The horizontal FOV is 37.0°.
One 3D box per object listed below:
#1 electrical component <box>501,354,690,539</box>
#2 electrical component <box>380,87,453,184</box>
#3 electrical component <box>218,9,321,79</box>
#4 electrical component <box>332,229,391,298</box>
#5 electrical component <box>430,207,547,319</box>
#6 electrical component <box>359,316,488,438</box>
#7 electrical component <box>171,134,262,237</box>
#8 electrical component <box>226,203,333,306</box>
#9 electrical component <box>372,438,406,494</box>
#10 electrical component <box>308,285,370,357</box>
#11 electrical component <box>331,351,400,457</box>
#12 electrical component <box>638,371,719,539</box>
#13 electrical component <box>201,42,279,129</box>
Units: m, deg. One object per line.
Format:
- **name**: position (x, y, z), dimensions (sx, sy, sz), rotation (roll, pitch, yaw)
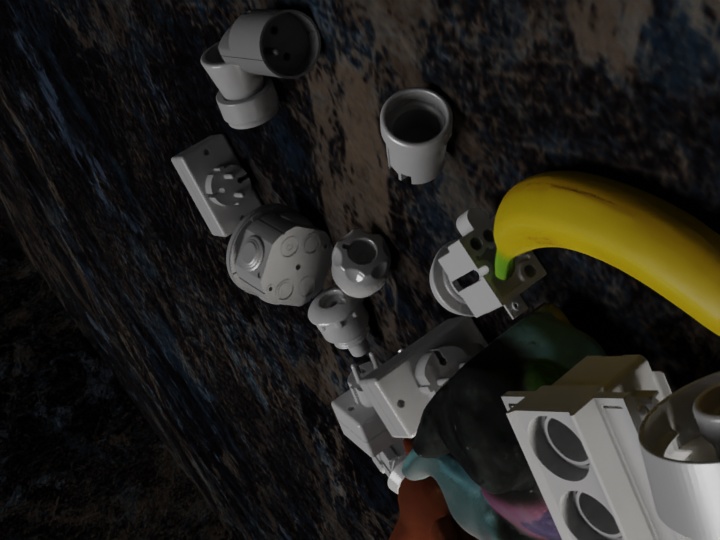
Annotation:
- **electrical component**: position (0.129, 0.106, 0.523), dimensions (0.079, 0.063, 0.121), rotation (-8, 110, 55)
- **electrical component**: position (0.032, -0.075, 0.612), dimensions (0.040, 0.040, 0.046), rotation (49, 166, 21)
- **electrical component**: position (-0.064, -0.151, 0.715), dimensions (0.081, 0.043, 0.043), rotation (24, 142, 58)
- **electrical component**: position (0.000, 0.000, 0.802), dimensions (0.043, 0.043, 0.062), rotation (50, 161, 19)
- **electrical component**: position (0.071, 0.000, 0.628), dimensions (0.066, 0.048, 0.055), rotation (57, 154, 1)
- **electrical component**: position (0.054, 0.070, 0.719), dimensions (0.047, 0.083, 0.076), rotation (58, 161, -3)
- **electrical component**: position (-0.122, -0.076, 0.971), dimensions (0.083, 0.047, 0.076), rotation (63, 160, -16)
- **electrical component**: position (-0.066, -0.011, 0.891), dimensions (0.051, 0.080, 0.080), rotation (29, 147, 44)
- **electrical component**: position (0.038, 0.173, 0.981), dimensions (0.055, 0.048, 0.066), rotation (51, 161, 40)
- **electrical component**: position (-0.012, 0.046, 0.904), dimensions (0.048, 0.048, 0.062), rotation (31, 155, 52)
- **electrical component**: position (0.013, 0.102, 0.897), dimensions (0.047, 0.066, 0.076), rotation (32, 149, 51)
- **electrical component**: position (0.168, 0.078, 0.442), dimensions (0.099, 0.099, 0.064), rotation (4, 118, 67)
- **electrical component**: position (-0.087, -0.138, 0.793), dimensions (0.045, 0.045, 0.055), rotation (35, 151, 48)
